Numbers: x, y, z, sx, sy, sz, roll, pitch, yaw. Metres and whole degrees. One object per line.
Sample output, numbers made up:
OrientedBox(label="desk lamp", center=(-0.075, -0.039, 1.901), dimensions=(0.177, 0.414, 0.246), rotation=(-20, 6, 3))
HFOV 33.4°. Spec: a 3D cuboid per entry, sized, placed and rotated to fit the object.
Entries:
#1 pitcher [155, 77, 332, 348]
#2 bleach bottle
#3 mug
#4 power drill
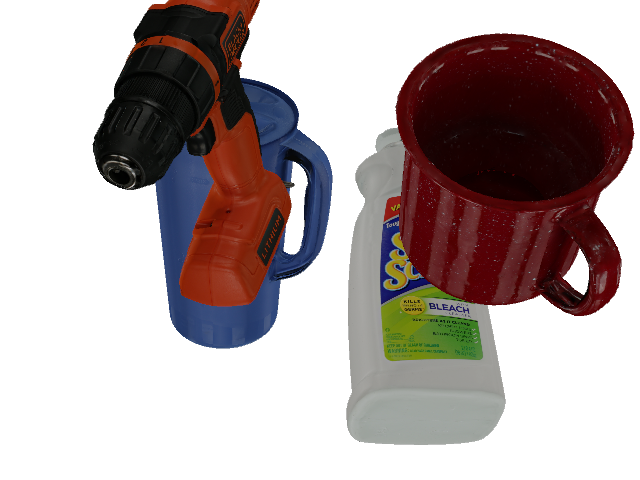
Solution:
OrientedBox(label="pitcher", center=(-0.081, -0.017, 0.995), dimensions=(0.144, 0.243, 0.149), rotation=(-10, 38, -17))
OrientedBox(label="bleach bottle", center=(0.059, 0.018, 0.746), dimensions=(0.102, 0.251, 0.068), rotation=(3, -41, -10))
OrientedBox(label="mug", center=(0.082, -0.017, 0.446), dimensions=(0.093, 0.117, 0.081), rotation=(-28, -30, -18))
OrientedBox(label="power drill", center=(-0.068, -0.048, 0.628), dimensions=(0.057, 0.184, 0.187), rotation=(8, -43, 15))
